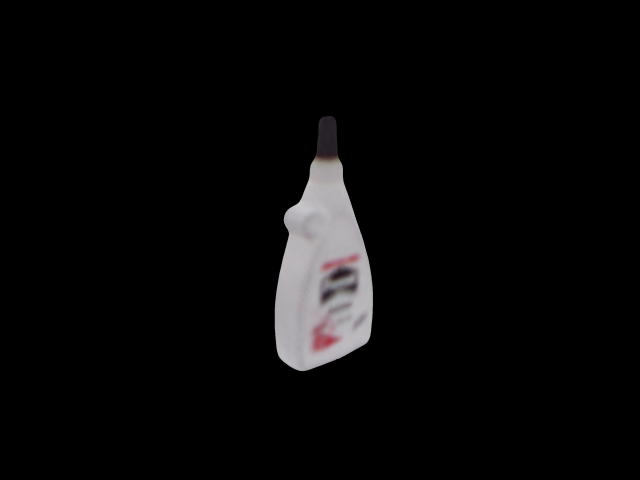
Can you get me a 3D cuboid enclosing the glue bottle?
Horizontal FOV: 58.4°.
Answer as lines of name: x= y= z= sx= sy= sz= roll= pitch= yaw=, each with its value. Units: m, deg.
glue bottle: x=0.004 y=0.001 z=0.400 sx=0.078 sy=0.173 sz=0.037 roll=-18 pitch=26 yaw=-41
